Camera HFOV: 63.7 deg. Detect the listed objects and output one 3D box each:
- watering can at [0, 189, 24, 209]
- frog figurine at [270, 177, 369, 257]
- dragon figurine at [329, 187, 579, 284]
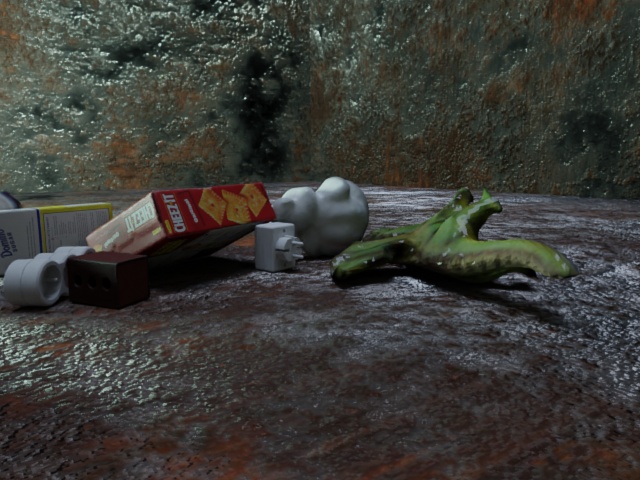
[{"bbox_3d":[-0.686,-0.045,1.014,0.347,0.103,0.226,1,9,16],"label":"watering can"},{"bbox_3d":[0.003,-0.042,0.836,0.124,0.136,0.158,40,12,34],"label":"frog figurine"},{"bbox_3d":[0.133,0.022,0.675,0.242,0.122,0.412,-17,6,4],"label":"dragon figurine"}]
